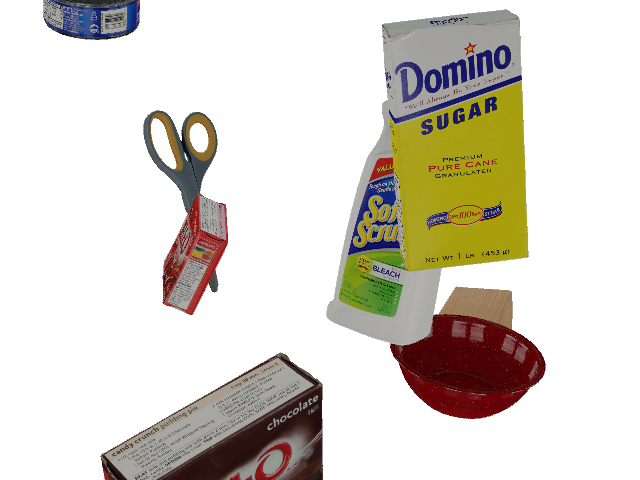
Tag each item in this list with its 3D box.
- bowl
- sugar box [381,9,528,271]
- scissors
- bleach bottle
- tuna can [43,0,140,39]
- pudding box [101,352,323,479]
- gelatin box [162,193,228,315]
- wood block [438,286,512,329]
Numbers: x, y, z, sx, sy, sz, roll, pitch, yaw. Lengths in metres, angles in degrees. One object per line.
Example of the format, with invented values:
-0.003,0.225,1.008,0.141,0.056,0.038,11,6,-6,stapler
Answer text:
0.150,0.138,1.117,0.162,0.055,0.162,5,25,-2,bowl
0.098,-0.070,0.764,0.093,0.176,0.048,-7,22,-1,sugar box
-0.127,-0.053,1.162,0.096,0.202,0.016,-34,13,-38,scissors
0.071,-0.036,0.986,0.103,0.251,0.067,18,20,32,bleach bottle
-0.203,-0.209,0.947,0.086,0.034,0.086,5,33,-4,tuna can
-0.050,0.120,0.537,0.113,0.090,0.039,-29,46,-33,pudding box
-0.107,0.010,0.903,0.030,0.073,0.089,23,19,-16,gelatin box
0.217,0.145,1.550,0.091,0.090,0.205,4,19,18,wood block
